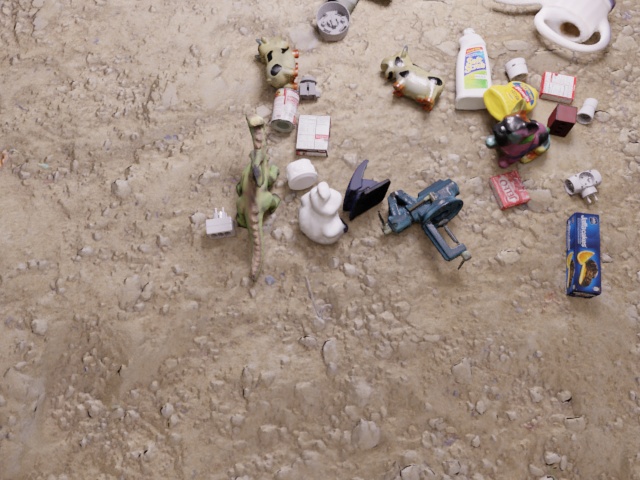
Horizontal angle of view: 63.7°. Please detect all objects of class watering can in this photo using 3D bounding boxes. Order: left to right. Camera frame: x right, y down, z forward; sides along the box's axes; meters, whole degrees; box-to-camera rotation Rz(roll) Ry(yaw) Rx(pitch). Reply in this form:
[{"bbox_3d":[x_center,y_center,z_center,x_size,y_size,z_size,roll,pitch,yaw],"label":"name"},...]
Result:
[{"bbox_3d":[0.691,-0.672,1.484,0.350,0.102,0.226,40,76,14],"label":"watering can"}]

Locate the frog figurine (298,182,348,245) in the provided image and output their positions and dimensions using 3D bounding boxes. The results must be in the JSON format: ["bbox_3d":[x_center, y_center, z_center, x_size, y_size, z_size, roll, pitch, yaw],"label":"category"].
[{"bbox_3d":[0.004,-0.064,1.264,0.123,0.157,0.139,-27,73,-5],"label":"frog figurine"}]

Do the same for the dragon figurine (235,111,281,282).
[{"bbox_3d":[-0.159,-0.125,1.257,0.122,0.238,0.417,-3,68,-3],"label":"dragon figurine"}]
